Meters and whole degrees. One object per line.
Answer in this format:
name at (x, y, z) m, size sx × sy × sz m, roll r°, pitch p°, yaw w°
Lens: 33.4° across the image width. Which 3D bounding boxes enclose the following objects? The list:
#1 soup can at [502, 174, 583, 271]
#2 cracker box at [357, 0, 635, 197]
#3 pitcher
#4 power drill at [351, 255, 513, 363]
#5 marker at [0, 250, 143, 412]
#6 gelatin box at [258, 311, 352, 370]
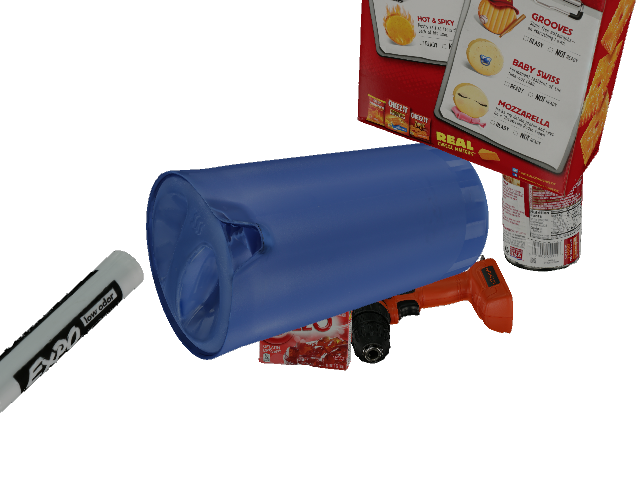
soup can at (0.191, -0.033, 0.915) m, size 0.068 × 0.102 × 0.068 m, roll -4°, pitch 24°, yaw 2°
cracker box at (0.112, -0.151, 0.687) m, size 0.164 × 0.214 × 0.072 m, roll 23°, pitch 48°, yaw 23°
pitcher at (-0.003, -0.002, 0.803) m, size 0.242 × 0.145 × 0.149 m, roll -12°, pitch 38°, yaw -30°
power drill at (0.117, 0.075, 1.203) m, size 0.187 × 0.057 × 0.184 m, roll -3°, pitch 28°, yaw -2°
marker at (-0.118, 0.046, 0.445) m, size 0.020 × 0.020 × 0.121 m, roll 0°, pitch 35°, yaw 40°
gelatin box at (-0.015, 0.084, 1.032) m, size 0.089 × 0.073 × 0.030 m, roll 4°, pitch 15°, yaw 10°
